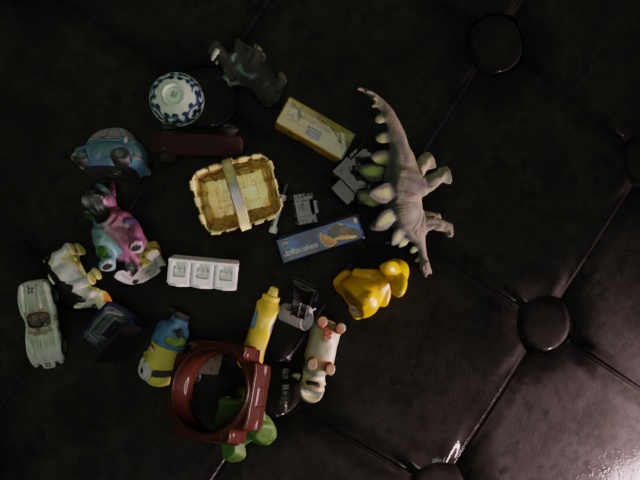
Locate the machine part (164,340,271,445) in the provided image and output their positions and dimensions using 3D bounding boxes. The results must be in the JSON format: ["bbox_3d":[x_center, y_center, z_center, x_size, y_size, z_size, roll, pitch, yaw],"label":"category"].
[{"bbox_3d":[-0.216,0.316,1.129,0.202,0.087,0.201,2,73,21],"label":"machine part"}]

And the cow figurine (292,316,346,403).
[{"bbox_3d":[-0.008,0.279,1.249,0.085,0.127,0.195,15,78,-8],"label":"cow figurine"}]

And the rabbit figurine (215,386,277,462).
[{"bbox_3d":[-0.169,0.422,1.224,0.121,0.170,0.159,-46,56,-4],"label":"rabbit figurine"}]

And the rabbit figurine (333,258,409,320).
[{"bbox_3d":[0.137,0.092,1.243,0.173,0.162,0.122,-28,84,-22],"label":"rabbit figurine"}]

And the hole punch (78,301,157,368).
[{"bbox_3d":[-0.454,0.207,1.193,0.092,0.115,0.142,40,88,24],"label":"hole punch"}]

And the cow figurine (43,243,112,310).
[{"bbox_3d":[-0.539,0.095,1.189,0.098,0.068,0.167,-31,93,1],"label":"cow figurine"}]

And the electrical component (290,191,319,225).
[{"bbox_3d":[-0.035,-0.070,1.214,0.048,0.119,0.074,-12,98,-7],"label":"electrical component"}]

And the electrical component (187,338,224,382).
[{"bbox_3d":[-0.271,0.276,1.247,0.078,0.045,0.102,6,96,-36],"label":"electrical component"}]

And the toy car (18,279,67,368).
[{"bbox_3d":[-0.616,0.186,1.191,0.073,0.056,0.201,-8,94,-6],"label":"toy car"}]

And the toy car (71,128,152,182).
[{"bbox_3d":[-0.449,-0.191,1.174,0.162,0.109,0.103,2,71,4],"label":"toy car"}]

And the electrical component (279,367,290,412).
[{"bbox_3d":[-0.083,0.349,1.261,0.021,0.063,0.094,5,92,-8],"label":"electrical component"}]

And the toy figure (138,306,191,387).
[{"bbox_3d":[-0.345,0.245,1.216,0.089,0.082,0.180,26,88,-8],"label":"toy figure"}]

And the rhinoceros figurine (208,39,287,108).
[{"bbox_3d":[-0.162,-0.380,1.208,0.190,0.073,0.112,39,99,-9],"label":"rhinoceros figurine"}]

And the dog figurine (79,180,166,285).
[{"bbox_3d":[-0.446,-0.026,1.182,0.108,0.191,0.219,-34,63,-1],"label":"dog figurine"}]

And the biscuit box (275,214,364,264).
[{"bbox_3d":[-0.003,-0.004,1.251,0.203,0.059,0.062,-18,96,-5],"label":"biscuit box"}]

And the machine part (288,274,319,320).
[{"bbox_3d":[-0.041,0.128,1.219,0.084,0.139,0.039,35,112,-10],"label":"machine part"}]

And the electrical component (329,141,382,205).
[{"bbox_3d":[0.088,-0.146,1.255,0.115,0.058,0.134,43,87,-6],"label":"electrical component"}]

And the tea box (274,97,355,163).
[{"bbox_3d":[-0.015,-0.246,1.216,0.170,0.098,0.068,27,89,-6],"label":"tea box"}]

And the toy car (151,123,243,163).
[{"bbox_3d":[-0.275,-0.217,1.209,0.202,0.053,0.089,1,113,-6],"label":"toy car"}]

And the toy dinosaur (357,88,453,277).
[{"bbox_3d":[0.187,-0.120,1.200,0.199,0.105,0.470,-20,112,-14],"label":"toy dinosaur"}]
